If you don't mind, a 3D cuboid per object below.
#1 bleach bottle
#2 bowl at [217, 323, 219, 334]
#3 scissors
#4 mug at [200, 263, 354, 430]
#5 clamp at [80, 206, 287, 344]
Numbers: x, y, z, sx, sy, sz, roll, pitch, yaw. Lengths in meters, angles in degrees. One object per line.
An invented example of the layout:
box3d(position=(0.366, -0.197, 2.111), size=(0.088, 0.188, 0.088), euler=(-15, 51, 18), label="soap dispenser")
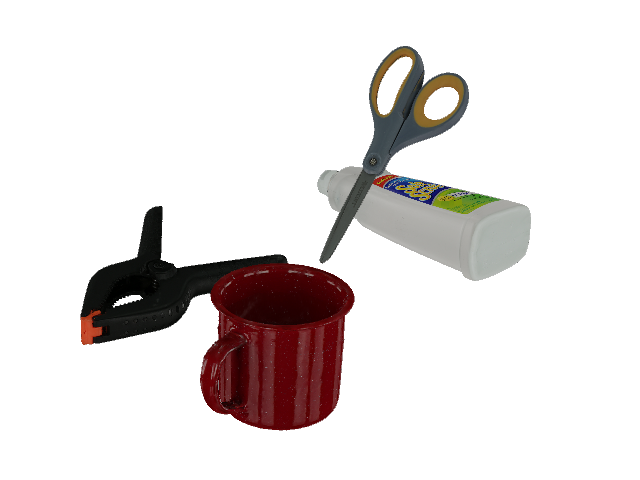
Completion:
box3d(position=(0.089, -0.031, 1.113), size=(0.102, 0.068, 0.251), euler=(-18, 28, -42), label="bleach bottle")
box3d(position=(-0.052, 0.140, 1.362), size=(0.162, 0.055, 0.162), euler=(5, 22, -2), label="bowl")
box3d(position=(0.066, -0.070, 0.909), size=(0.096, 0.201, 0.016), euler=(10, -12, 21), label="scissors")
box3d(position=(-0.033, 0.075, 0.696), size=(0.093, 0.081, 0.117), euler=(19, 29, 32), label="mug")
box3d(position=(-0.155, 0.032, 0.993), size=(0.165, 0.036, 0.209), euler=(25, 36, 30), label="clamp")
